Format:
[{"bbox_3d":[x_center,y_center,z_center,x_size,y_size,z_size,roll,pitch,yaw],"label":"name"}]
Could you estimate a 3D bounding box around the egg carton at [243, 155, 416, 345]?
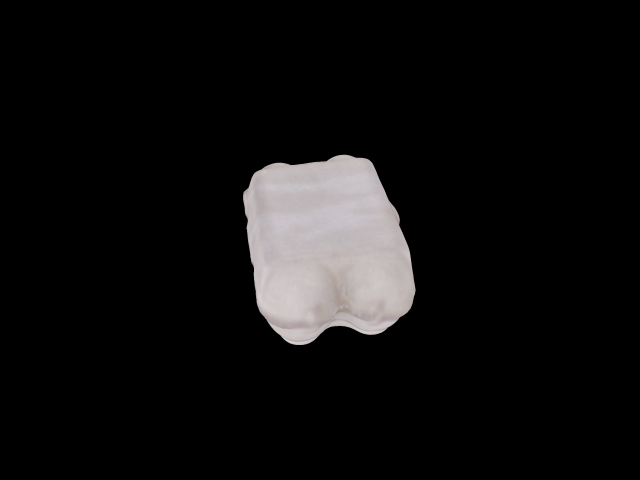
[{"bbox_3d":[0.004,0.001,0.400,0.107,0.069,0.150,-8,43,-8],"label":"egg carton"}]
